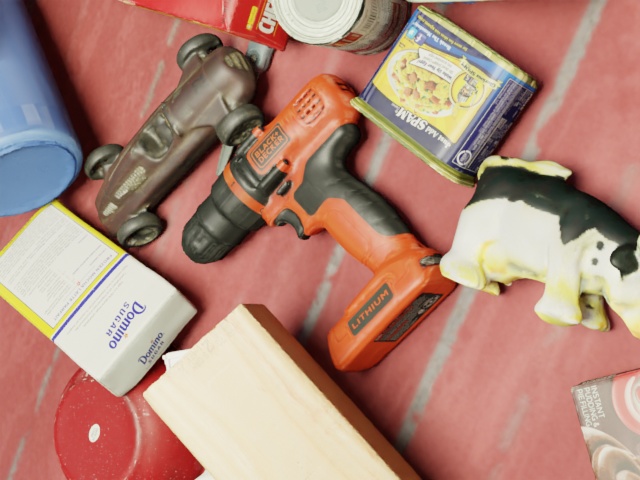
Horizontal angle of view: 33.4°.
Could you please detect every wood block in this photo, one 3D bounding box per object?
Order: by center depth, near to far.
[{"bbox_3d":[-0.008,0.146,0.701,0.090,0.091,0.206,-43,83,2],"label":"wood block"}]

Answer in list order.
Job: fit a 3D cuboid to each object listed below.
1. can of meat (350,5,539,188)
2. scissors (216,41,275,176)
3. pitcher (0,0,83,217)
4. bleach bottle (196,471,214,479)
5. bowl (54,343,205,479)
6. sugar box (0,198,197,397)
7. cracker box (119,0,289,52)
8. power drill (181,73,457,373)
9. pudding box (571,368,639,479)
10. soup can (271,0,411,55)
[{"bbox_3d":[0.085,-0.099,0.721,0.102,0.057,0.084,41,106,27],"label":"can of meat"},{"bbox_3d":[-0.031,-0.145,0.820,0.096,0.016,0.202,7,91,33],"label":"scissors"},{"bbox_3d":[-0.291,-0.147,0.894,0.145,0.149,0.243,-42,62,23],"label":"pitcher"},{"bbox_3d":[-0.040,0.257,0.740,0.103,0.068,0.251,-21,68,25],"label":"bleach bottle"},{"bbox_3d":[-0.163,0.156,0.863,0.162,0.055,0.162,-2,85,32],"label":"bowl"},{"bbox_3d":[-0.189,0.043,0.864,0.176,0.048,0.093,33,77,34],"label":"sugar box"},{"bbox_3d":[-0.094,-0.251,0.820,0.214,0.071,0.164,25,100,38],"label":"cracker box"},{"bbox_3d":[-0.005,0.001,0.771,0.185,0.057,0.188,-47,66,23],"label":"power drill"},{"bbox_3d":[0.211,0.130,0.638,0.090,0.039,0.113,-21,76,29],"label":"pudding box"},{"bbox_3d":[0.016,-0.164,0.734,0.069,0.102,0.068,3,97,21],"label":"soup can"}]
